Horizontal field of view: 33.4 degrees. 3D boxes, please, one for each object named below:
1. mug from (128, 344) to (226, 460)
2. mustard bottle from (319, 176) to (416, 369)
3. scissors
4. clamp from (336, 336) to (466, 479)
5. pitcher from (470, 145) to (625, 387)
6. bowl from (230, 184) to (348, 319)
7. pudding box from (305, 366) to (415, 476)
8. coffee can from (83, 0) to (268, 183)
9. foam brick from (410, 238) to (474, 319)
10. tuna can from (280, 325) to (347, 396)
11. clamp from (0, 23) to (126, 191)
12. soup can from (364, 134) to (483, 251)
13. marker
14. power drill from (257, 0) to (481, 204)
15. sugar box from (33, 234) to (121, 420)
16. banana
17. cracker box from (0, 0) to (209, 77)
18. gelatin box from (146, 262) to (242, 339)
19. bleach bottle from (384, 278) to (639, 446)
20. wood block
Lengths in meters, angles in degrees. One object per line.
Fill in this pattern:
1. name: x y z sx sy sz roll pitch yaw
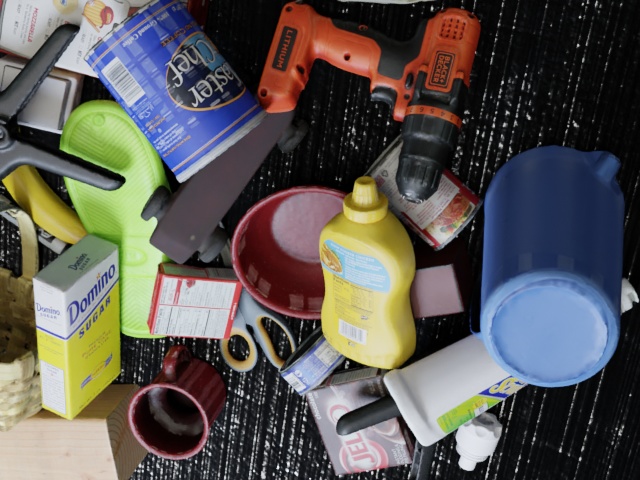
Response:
1. mug: -0.154 0.170 1.172 0.093 0.081 0.117 1 110 15
2. mustard bottle: 0.044 0.026 1.004 0.096 0.058 0.192 23 132 33
3. scissors: -0.098 0.062 1.153 0.096 0.016 0.201 -30 100 23
4. clamp: 0.113 0.176 1.105 0.171 0.039 0.120 -41 115 5
5. pitcher: 0.196 0.028 0.936 0.145 0.242 0.149 -1 116 14
6. bowl: -0.007 0.001 1.070 0.162 0.055 0.162 1 125 1
7. pudding box: 0.044 0.194 1.150 0.090 0.039 0.113 -14 106 19
8. coffee can: -0.129 -0.138 0.963 0.103 0.102 0.140 -34 99 23
9. foam brick: 0.117 0.037 1.052 0.051 0.078 0.053 -10 105 19
10. tuna can: -0.002 0.120 1.110 0.034 0.086 0.086 45 114 -3
11. clamp: -0.298 -0.098 1.036 0.210 0.036 0.164 -20 102 6
12. soup can: 0.097 -0.047 1.030 0.102 0.068 0.069 42 115 -2
13. marker: -0.310 -0.008 1.181 0.121 0.020 0.020 35 115 0
14. power drill: 0.042 -0.137 0.983 0.188 0.057 0.184 14 79 10
15. sugar box: -0.249 0.091 1.108 0.048 0.093 0.176 22 129 17
16. banana: -0.311 -0.073 1.148 0.070 0.037 0.198 -17 105 23
17. cracker box: -0.216 -0.246 1.039 0.214 0.072 0.164 15 114 8
18. gelatin box: -0.132 0.064 1.117 0.089 0.030 0.073 6 116 -19
19. bleach bottle: 0.189 0.106 1.026 0.251 0.102 0.068 -30 62 1
20. wood block: -0.314 0.224 1.231 0.206 0.090 0.090 -2 109 16
